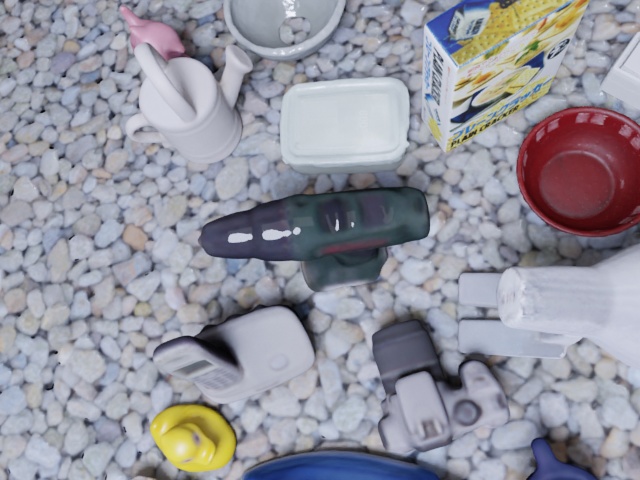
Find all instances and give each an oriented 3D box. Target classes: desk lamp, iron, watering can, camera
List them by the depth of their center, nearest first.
[{"bbox_3d":[0.250,0.071,0.579,0.203,0.214,0.118,0,76,9],"label":"desk lamp"},{"bbox_3d":[0.021,0.289,0.600,0.258,0.141,0.119,8,78,11],"label":"iron"},{"bbox_3d":[0.121,0.155,0.638,0.143,0.101,0.137,-19,74,4],"label":"camera"},{"bbox_3d":[-0.167,-0.182,0.716,0.100,0.194,0.173,38,85,16],"label":"watering can"}]

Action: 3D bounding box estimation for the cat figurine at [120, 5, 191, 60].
[{"bbox_3d":[-0.230,-0.273,0.788,0.067,0.118,0.127,-40,74,-2],"label":"cat figurine"}]

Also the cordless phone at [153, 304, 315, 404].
[{"bbox_3d":[-0.091,0.122,0.635,0.147,0.185,0.094,-25,74,2],"label":"cordless phone"}]

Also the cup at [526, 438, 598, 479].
[{"bbox_3d":[0.240,0.263,0.596,0.091,0.095,0.117,-19,74,4],"label":"cup"}]

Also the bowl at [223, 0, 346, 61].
[{"bbox_3d":[-0.043,-0.311,0.790,0.167,0.075,0.167,-2,76,8],"label":"bowl"}]

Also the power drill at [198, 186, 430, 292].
[{"bbox_3d":[0.006,0.002,0.637,0.229,0.208,0.075,-12,75,6],"label":"power drill"}]

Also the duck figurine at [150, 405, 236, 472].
[{"bbox_3d":[-0.158,0.234,0.670,0.104,0.086,0.077,20,80,13],"label":"duck figurine"}]

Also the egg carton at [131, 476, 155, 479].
[{"bbox_3d":[-0.193,0.354,0.655,0.107,0.069,0.150,10,78,11],"label":"egg carton"}]
